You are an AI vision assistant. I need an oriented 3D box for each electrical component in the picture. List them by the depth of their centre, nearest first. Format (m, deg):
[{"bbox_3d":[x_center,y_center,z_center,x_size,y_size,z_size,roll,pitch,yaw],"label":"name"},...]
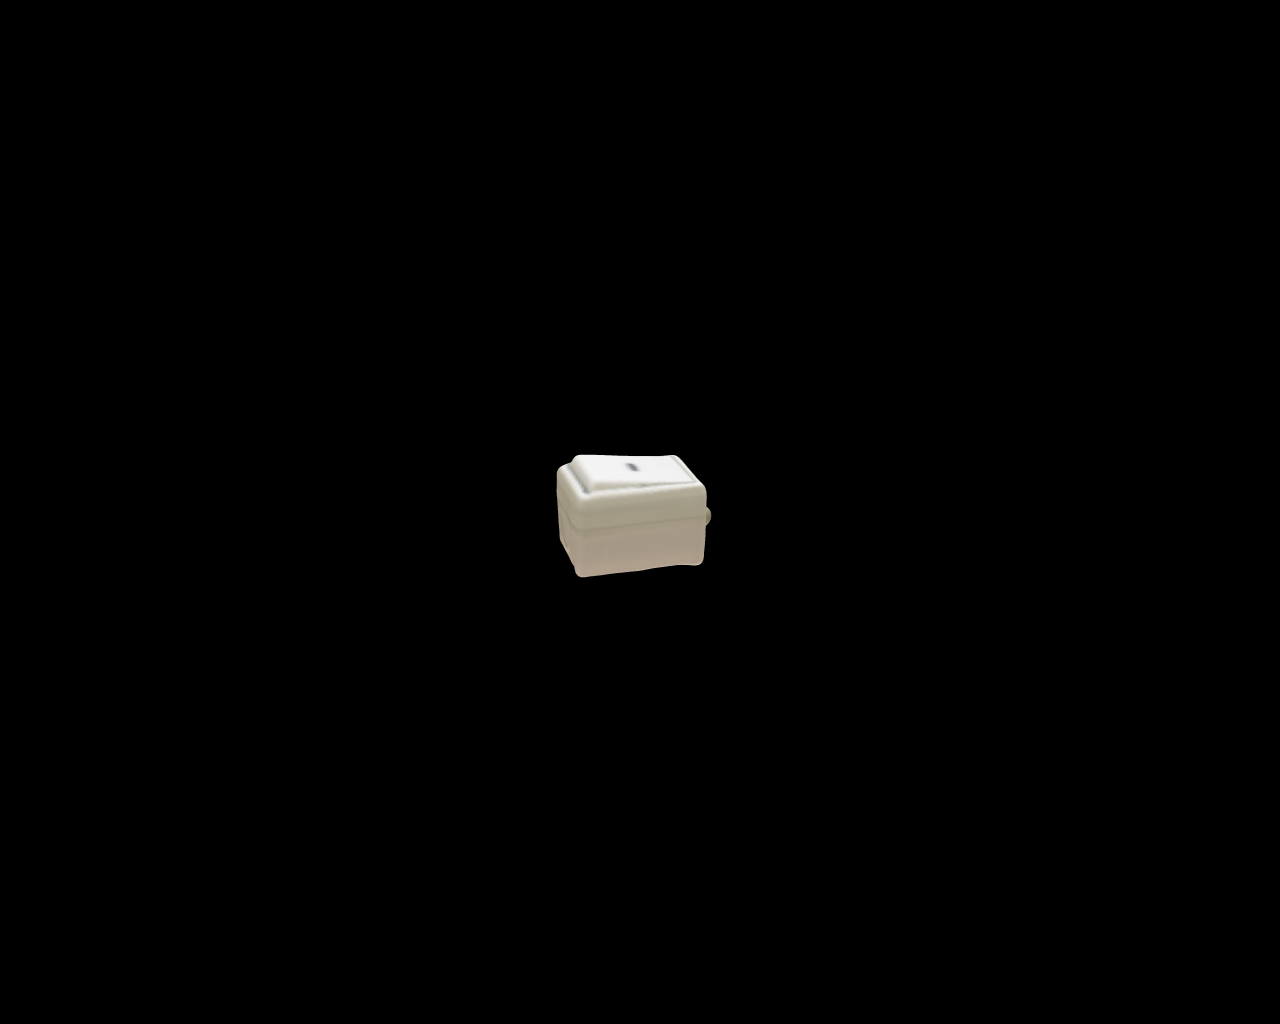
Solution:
[{"bbox_3d":[0.001,-0.003,0.650,0.096,0.061,0.062,-6,24,-14],"label":"electrical component"}]
